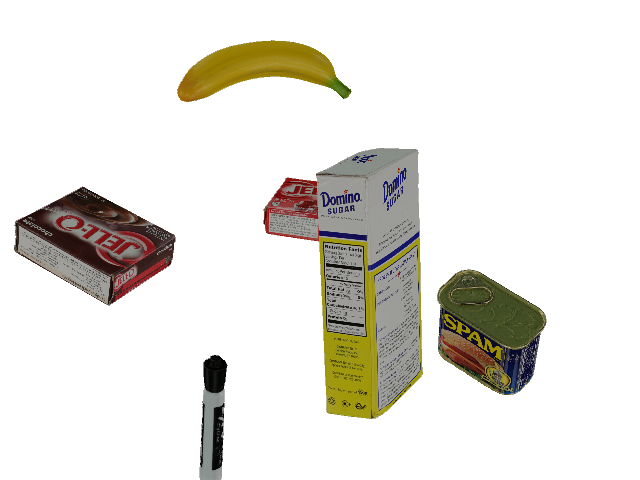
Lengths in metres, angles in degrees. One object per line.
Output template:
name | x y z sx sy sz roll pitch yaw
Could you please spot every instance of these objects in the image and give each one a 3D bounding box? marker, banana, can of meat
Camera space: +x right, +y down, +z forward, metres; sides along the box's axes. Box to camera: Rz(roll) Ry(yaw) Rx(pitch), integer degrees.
marker | -0.087 0.145 0.861 0.020 0.121 0.020 4 28 -2
banana | -0.062 -0.176 1.101 0.197 0.070 0.037 -7 -41 -28
can of meat | 0.160 0.090 1.021 0.102 0.084 0.057 33 57 29

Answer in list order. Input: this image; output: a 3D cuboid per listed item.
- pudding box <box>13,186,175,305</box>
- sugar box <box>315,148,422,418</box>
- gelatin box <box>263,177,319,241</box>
pudding box | -0.201 0.003 0.952 0.114 0.039 0.089 25 33 20
sugar box | 0.037 0.028 0.759 0.048 0.176 0.093 3 16 27
gelatin box | 0.001 -0.027 0.951 0.089 0.030 0.073 8 25 11
